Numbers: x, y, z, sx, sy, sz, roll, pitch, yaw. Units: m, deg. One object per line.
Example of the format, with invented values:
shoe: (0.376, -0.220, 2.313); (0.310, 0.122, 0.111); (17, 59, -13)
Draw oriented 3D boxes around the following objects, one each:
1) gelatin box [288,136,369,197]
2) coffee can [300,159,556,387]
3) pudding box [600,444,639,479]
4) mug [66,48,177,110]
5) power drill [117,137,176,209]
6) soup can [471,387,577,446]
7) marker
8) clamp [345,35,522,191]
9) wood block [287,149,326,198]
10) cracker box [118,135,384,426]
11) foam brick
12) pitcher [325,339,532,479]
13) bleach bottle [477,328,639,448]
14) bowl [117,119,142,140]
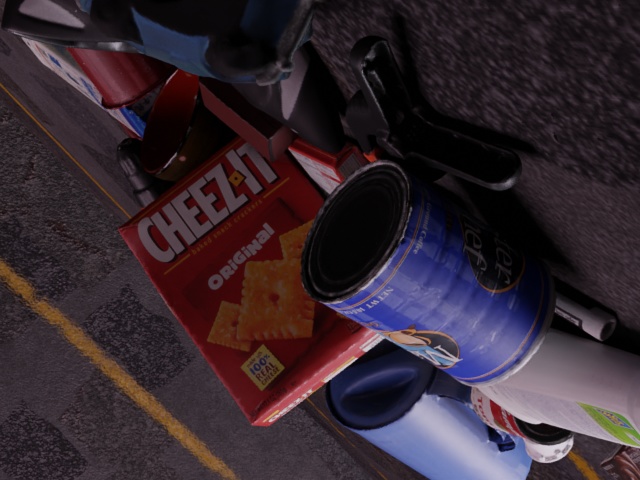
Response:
gelatin box: (0.021, -0.052, 0.883); (0.073, 0.030, 0.089); (31, 164, 51)
coffee can: (0.072, 0.024, 0.709); (0.140, 0.103, 0.103); (31, 176, -30)
pudding box: (0.280, 0.189, 0.847); (0.090, 0.039, 0.113); (40, 168, 13)
mug: (-0.184, -0.186, 0.982); (0.081, 0.093, 0.117); (56, -161, -31)
power drill: (-0.143, -0.029, 1.162); (0.184, 0.057, 0.188); (58, 163, -21)
soup can: (0.181, 0.140, 0.939); (0.068, 0.068, 0.102); (45, 170, -7)
marker: (0.157, 0.035, 0.759); (0.121, 0.020, 0.020); (34, 165, 41)
clamp: (0.064, -0.064, 0.671); (0.120, 0.039, 0.171); (45, 176, 4)
wood block: (-0.006, 0.001, 1.016); (0.206, 0.090, 0.090); (40, 169, 13)
cracker box: (-0.049, 0.028, 0.929); (0.214, 0.164, 0.072); (53, -178, 14)
foam brick: (-0.051, -0.111, 0.852); (0.078, 0.053, 0.051); (42, 169, 10)
pitcher: (0.132, 0.189, 1.121); (0.242, 0.145, 0.149); (41, -163, -38)
bleach bottle: (0.209, 0.110, 0.747); (0.102, 0.068, 0.251); (35, 169, -24)
bowl: (-0.160, -0.115, 1.208); (0.162, 0.055, 0.162); (41, 169, 10)
